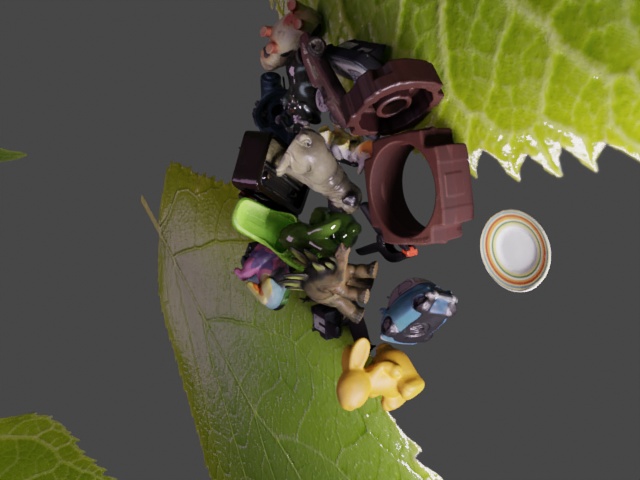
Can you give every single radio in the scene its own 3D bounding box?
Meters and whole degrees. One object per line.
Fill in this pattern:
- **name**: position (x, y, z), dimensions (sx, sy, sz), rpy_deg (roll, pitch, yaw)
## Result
- **radio**: position (-0.102, -0.147, 1.232), dimensions (0.073, 0.229, 0.131), rpy_deg (11, 81, 28)

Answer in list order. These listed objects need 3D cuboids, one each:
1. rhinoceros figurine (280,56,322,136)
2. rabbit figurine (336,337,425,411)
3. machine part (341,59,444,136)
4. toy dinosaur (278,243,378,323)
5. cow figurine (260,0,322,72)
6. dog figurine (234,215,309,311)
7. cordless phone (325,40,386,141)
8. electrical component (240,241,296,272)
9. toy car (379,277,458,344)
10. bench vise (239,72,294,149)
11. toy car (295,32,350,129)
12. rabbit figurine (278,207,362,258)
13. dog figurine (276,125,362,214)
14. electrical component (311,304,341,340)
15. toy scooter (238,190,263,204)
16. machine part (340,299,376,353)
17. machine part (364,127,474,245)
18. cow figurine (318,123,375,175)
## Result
- **rhinoceros figurine**: position (-0.037, -0.325, 1.216), dimensions (0.073, 0.112, 0.190), rpy_deg (-11, 82, 56)
- **rabbit figurine**: position (0.106, 0.283, 1.112), dimensions (0.162, 0.173, 0.122), rpy_deg (66, 150, 13)
- **machine part**: position (0.124, -0.245, 0.935), dimensions (0.179, 0.179, 0.056), rpy_deg (-39, 64, 54)
- **toy dinosaur**: position (0.015, 0.094, 1.173), dimensions (0.471, 0.199, 0.105), rpy_deg (97, -164, -67)
- **cow figurine**: position (-0.071, -0.459, 1.241), dimensions (0.195, 0.127, 0.085), rpy_deg (-28, 75, 42)
- **dog figurine**: position (-0.099, 0.043, 1.342), dimensions (0.219, 0.108, 0.192), rpy_deg (-49, 57, 2)
- **cordless phone**: position (0.077, -0.300, 1.087), dimensions (0.147, 0.089, 0.184), rpy_deg (34, 144, 48)
- **electrical component**: position (-0.146, 0.057, 1.475), dimensions (0.115, 0.134, 0.058), rpy_deg (60, 145, 30)
- **toy car**: position (0.179, 0.125, 1.021), dimensions (0.161, 0.109, 0.103), rpy_deg (-55, 35, 38)
- **bench vise**: position (-0.103, -0.281, 1.328), dimensions (0.241, 0.129, 0.223), rpy_deg (57, 144, 38)
- **toy car**: position (0.012, -0.308, 1.058), dimensions (0.202, 0.053, 0.089), rpy_deg (57, 169, -17)
- **rabbit figurine**: position (-0.002, -0.004, 1.197), dimensions (0.159, 0.170, 0.121), rpy_deg (12, 110, 57)
- **dog figurine**: position (0.018, -0.138, 1.114), dimensions (0.121, 0.190, 0.172), rpy_deg (-57, 1, -3)
- **electrical component**: position (0.025, 0.205, 1.328), dimensions (0.119, 0.048, 0.074), rpy_deg (12, 109, 56)
- **toy scooter**: position (-0.138, -0.132, 1.350), dimensions (0.075, 0.135, 0.183), rpy_deg (33, 168, 33)
- **machine part**: position (0.083, 0.203, 1.241), dimensions (0.084, 0.039, 0.139), rpy_deg (-56, 40, 37)
- **machine part**: position (0.176, -0.095, 0.972), dimensions (0.202, 0.087, 0.200), rpy_deg (0, 99, 56)
- **cow figurine**: position (0.069, -0.184, 1.121), dimensions (0.168, 0.068, 0.098), rpy_deg (44, 163, 47)
